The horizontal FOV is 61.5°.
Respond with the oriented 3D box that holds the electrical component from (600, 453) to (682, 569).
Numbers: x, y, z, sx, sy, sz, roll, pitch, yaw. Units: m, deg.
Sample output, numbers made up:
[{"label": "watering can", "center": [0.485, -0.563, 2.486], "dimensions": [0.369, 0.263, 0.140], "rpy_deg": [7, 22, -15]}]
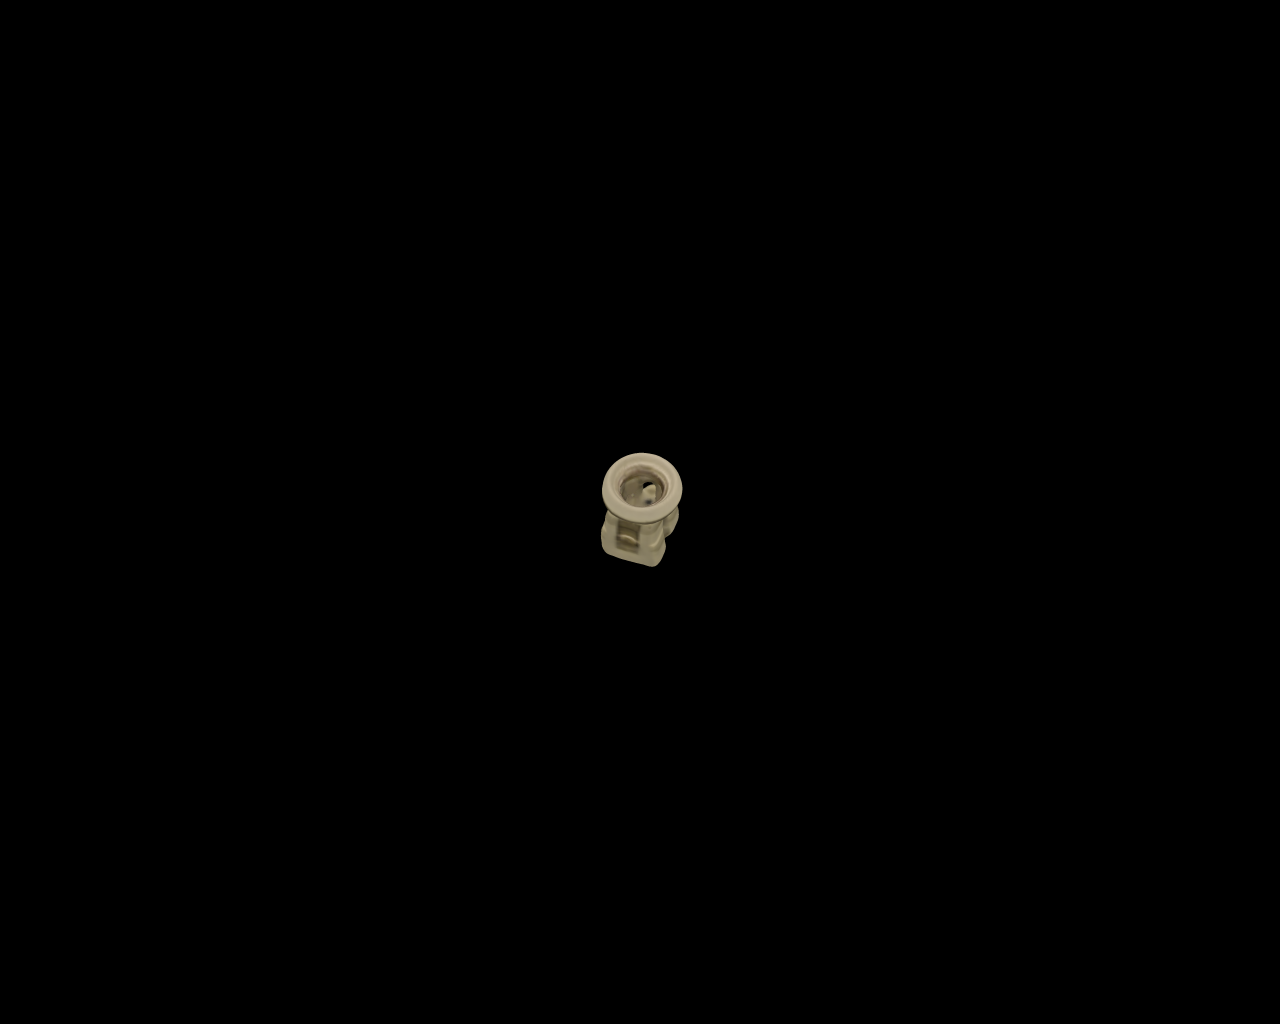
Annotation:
[{"label": "electrical component", "center": [0.001, -0.003, 0.650], "dimensions": [0.048, 0.066, 0.055], "rpy_deg": [15, -36, 11]}]
